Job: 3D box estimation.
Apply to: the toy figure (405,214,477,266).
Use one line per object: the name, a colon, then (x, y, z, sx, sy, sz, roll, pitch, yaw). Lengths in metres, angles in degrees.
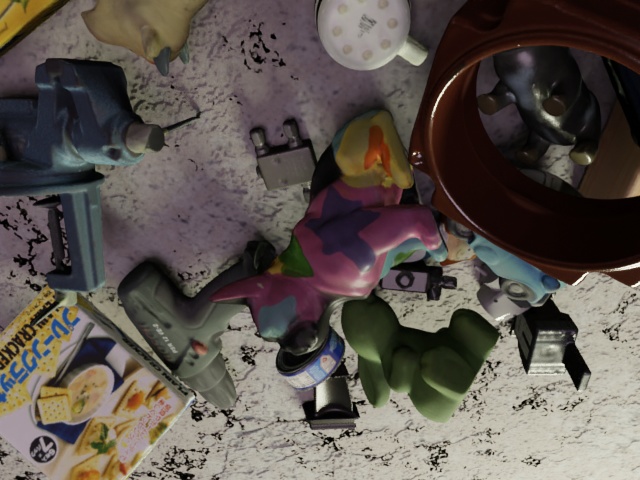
toy figure: (0.120, -0.002, 0.582, 0.155, 0.058, 0.064, 3, 161, -1)

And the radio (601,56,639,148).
radio: (0.259, -0.160, 0.364, 0.131, 0.073, 0.229, -25, 111, 26)

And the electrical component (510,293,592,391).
electrical component: (0.261, 0.120, 0.615, 0.048, 0.119, 0.074, 0, 125, 2)

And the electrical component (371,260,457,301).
electrical component: (0.095, 0.045, 0.608, 0.102, 0.078, 0.045, 4, 103, -3)

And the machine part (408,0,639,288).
machine part: (0.171, -0.072, 0.372, 0.201, 0.087, 0.201, 33, 149, 16)

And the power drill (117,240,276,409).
power drill: (-0.113, 0.100, 0.650, 0.207, 0.086, 0.231, -25, 116, 26)

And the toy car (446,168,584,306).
toy car: (0.207, -0.018, 0.522, 0.161, 0.109, 0.103, 43, 148, -15)

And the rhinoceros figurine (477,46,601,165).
rhinoceros figurine: (0.190, -0.146, 0.454, 0.073, 0.112, 0.190, 11, 153, 49)

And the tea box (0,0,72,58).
tea box: (-0.296, -0.210, 0.457, 0.170, 0.068, 0.098, -28, 118, 20)

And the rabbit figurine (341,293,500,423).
rabbit figurine: (0.101, 0.127, 0.640, 0.170, 0.121, 0.159, 33, 142, 19)

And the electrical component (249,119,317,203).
electrical component: (-0.035, -0.077, 0.558, 0.063, 0.021, 0.093, -12, 122, 11)

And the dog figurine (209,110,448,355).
dog figurine: (-0.001, -0.002, 0.510, 0.219, 0.108, 0.191, -23, 78, 9)

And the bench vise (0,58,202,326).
bench vise: (-0.239, -0.047, 0.518, 0.224, 0.129, 0.240, 3, 106, 9)

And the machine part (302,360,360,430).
machine part: (0.015, 0.215, 0.737, 0.084, 0.039, 0.138, 4, 125, 6)

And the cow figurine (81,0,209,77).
cow figurine: (-0.112, -0.223, 0.435, 0.195, 0.085, 0.127, -27, 112, 18)
